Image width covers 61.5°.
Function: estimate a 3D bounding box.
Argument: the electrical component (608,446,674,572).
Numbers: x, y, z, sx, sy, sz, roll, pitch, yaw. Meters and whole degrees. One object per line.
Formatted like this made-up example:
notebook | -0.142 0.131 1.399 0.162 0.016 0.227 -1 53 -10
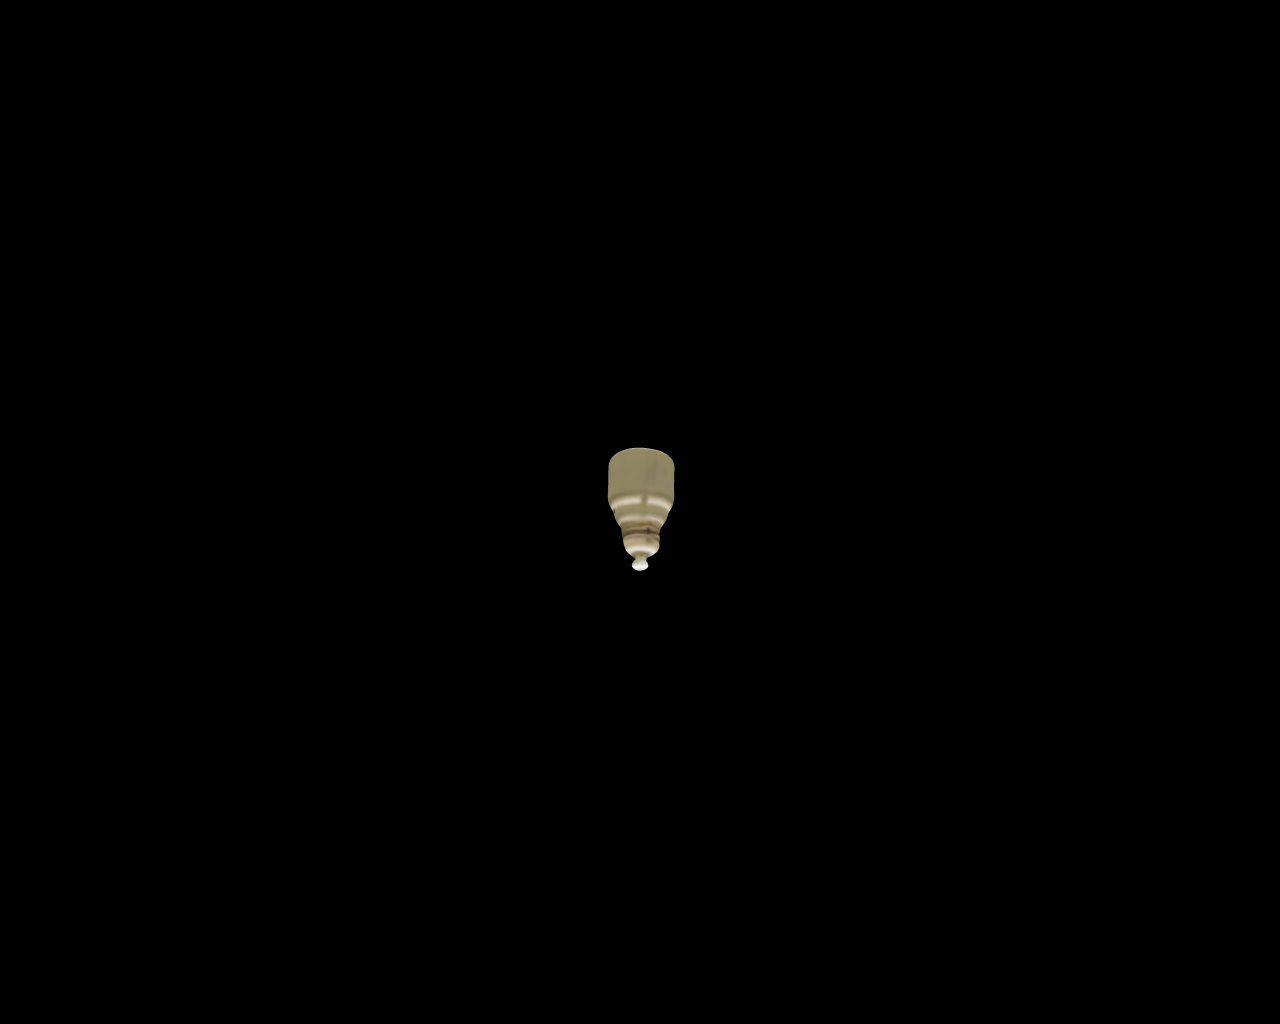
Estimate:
electrical component | 0.001 -0.003 0.650 0.040 0.078 0.040 0 -20 0
